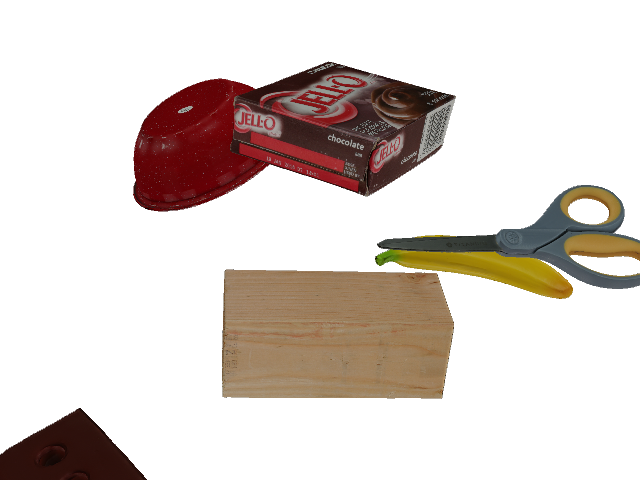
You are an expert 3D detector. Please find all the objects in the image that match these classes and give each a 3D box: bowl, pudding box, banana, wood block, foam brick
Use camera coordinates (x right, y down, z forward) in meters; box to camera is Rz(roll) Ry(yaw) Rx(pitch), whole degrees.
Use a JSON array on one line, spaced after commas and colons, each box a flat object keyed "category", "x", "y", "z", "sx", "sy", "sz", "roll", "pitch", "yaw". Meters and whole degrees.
[{"category": "bowl", "x": -0.107, "y": -0.096, "z": 0.947, "sx": 0.162, "sy": 0.055, "sz": 0.162, "roll": -20, "pitch": 31, "yaw": 13}, {"category": "pudding box", "x": 0.015, "y": -0.068, "z": 0.619, "sx": 0.090, "sy": 0.039, "sz": 0.113, "roll": 20, "pitch": 26, "yaw": 23}, {"category": "banana", "x": 0.158, "y": 0.026, "z": 1.092, "sx": 0.198, "sy": 0.037, "sz": 0.069, "roll": 8, "pitch": 36, "yaw": 11}, {"category": "wood block", "x": 0.011, "y": 0.089, "z": 1.006, "sx": 0.206, "sy": 0.090, "sz": 0.091, "roll": 1, "pitch": 30, "yaw": -6}, {"category": "foam brick", "x": -0.109, "y": 0.128, "z": 0.494, "sx": 0.052, "sy": 0.051, "sz": 0.078, "roll": -29, "pitch": 43, "yaw": -29}]

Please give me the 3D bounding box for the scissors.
[{"category": "scissors", "x": 0.142, "y": -0.012, "z": 0.765, "sx": 0.201, "sy": 0.096, "sz": 0.016, "roll": 12, "pitch": -39, "yaw": -4}]
